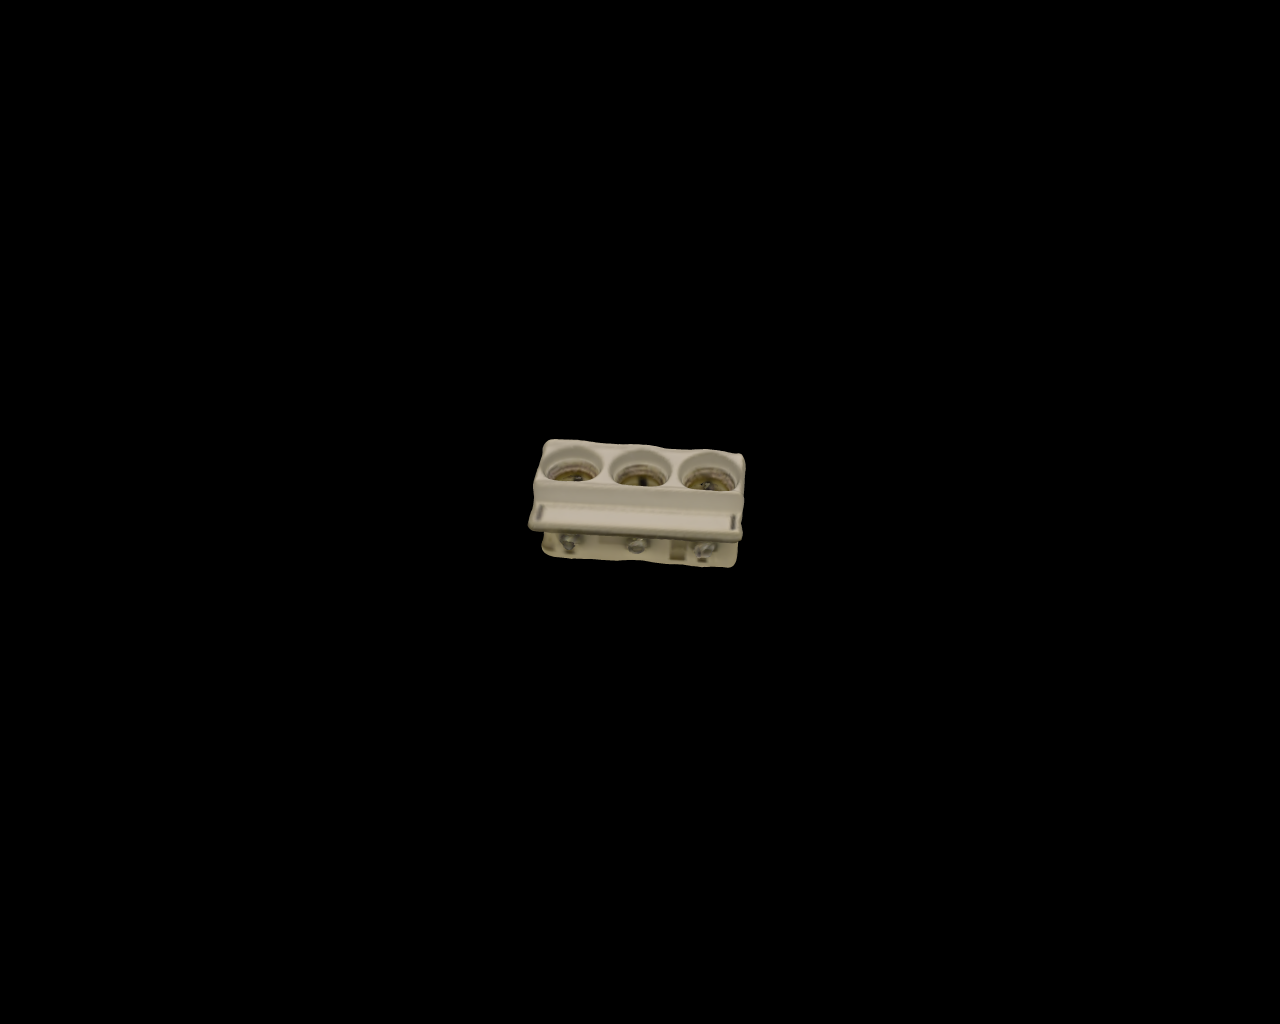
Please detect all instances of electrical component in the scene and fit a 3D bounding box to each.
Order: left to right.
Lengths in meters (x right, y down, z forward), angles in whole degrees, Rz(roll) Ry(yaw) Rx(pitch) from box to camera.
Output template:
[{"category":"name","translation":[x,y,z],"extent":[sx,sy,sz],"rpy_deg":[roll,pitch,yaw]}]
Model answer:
[{"category":"electrical component","translation":[0.001,-0.003,0.650],"extent":[0.121,0.063,0.079],"rpy_deg":[4,40,4]}]
